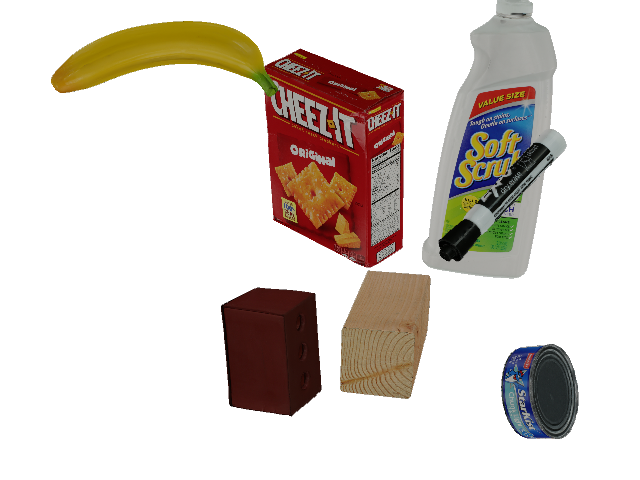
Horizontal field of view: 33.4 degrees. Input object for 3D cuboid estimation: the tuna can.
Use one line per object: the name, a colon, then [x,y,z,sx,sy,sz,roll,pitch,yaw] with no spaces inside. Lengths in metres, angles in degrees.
tuna can: [0.201,0.139,0.978,0.034,0.086,0.085,-10,-6,40]

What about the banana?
banana: [-0.137,-0.163,0.944,0.197,0.069,0.037,-1,-33,-4]

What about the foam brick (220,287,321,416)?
foam brick: [-0.034,0.078,0.769,0.051,0.078,0.052,3,16,27]

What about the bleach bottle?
bleach bottle: [0.152,-0.095,0.952,0.103,0.251,0.068,8,22,12]

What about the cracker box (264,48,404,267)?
cracker box: [0.014,-0.093,1.239,0.164,0.214,0.072,28,46,36]

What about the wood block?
wood block: [0.088,0.118,1.392,0.091,0.090,0.206,5,19,10]

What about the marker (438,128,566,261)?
marker: [0.119,-0.029,0.700,0.121,0.020,0.020,-45,19,-21]
